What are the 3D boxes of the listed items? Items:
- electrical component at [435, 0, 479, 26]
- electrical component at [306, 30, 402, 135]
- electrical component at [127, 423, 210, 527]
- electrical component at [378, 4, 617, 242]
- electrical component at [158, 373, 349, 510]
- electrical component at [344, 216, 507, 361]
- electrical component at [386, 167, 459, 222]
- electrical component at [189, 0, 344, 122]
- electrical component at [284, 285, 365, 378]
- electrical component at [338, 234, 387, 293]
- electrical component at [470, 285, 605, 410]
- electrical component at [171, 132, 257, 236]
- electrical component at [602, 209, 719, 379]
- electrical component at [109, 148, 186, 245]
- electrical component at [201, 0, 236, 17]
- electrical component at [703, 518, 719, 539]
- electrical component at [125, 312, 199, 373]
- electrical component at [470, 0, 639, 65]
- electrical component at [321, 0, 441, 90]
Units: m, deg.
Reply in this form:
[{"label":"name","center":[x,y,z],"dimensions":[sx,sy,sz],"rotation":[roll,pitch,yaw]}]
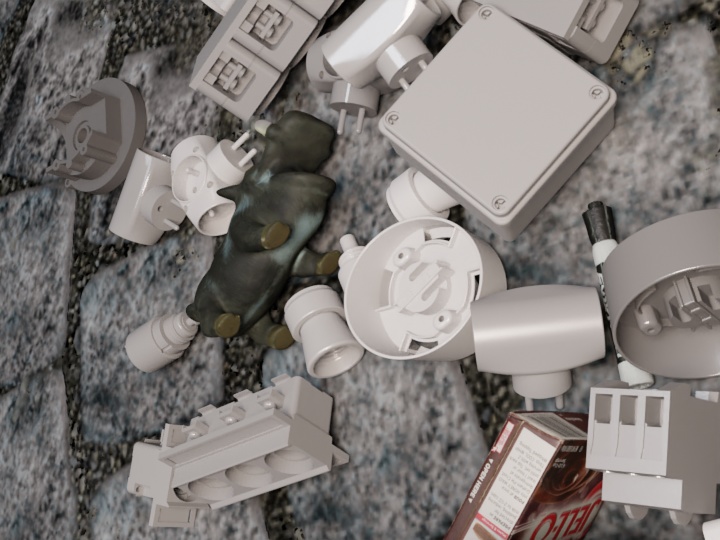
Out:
[{"label":"electrical component","center":[0.061,-0.205,0.781],"dimensions":[0.079,0.043,0.077],"rotation":[-41,56,26]},{"label":"electrical component","center":[-0.002,-0.141,0.817],"dimensions":[0.077,0.044,0.079],"rotation":[4,81,41]},{"label":"electrical component","center":[-0.154,0.165,0.872],"dimensions":[0.064,0.042,0.081],"rotation":[1,79,44]},{"label":"electrical component","center":[0.088,-0.094,0.685],"dimensions":[0.109,0.056,0.108],"rotation":[41,88,19]},{"label":"electrical component","center":[-0.078,0.128,0.800],"dimensions":[0.121,0.079,0.063],"rotation":[-25,42,34]},{"label":"electrical component","center":[0.046,0.014,0.724],"dimensions":[0.099,0.064,0.099],"rotation":[-11,72,39]},{"label":"electrical component","center":[0.052,-0.057,0.750],"dimensions":[0.055,0.045,0.045],"rotation":[-36,58,29]},{"label":"electrical component","center":[-0.067,-0.201,0.859],"dimensions":[0.150,0.062,0.089],"rotation":[-51,19,19]},{"label":"electrical component","center":[-0.027,0.045,0.792],"dimensions":[0.045,0.045,0.055],"rotation":[-43,55,24]},{"label":"electrical component","center":[0.000,0.000,0.787],"dimensions":[0.035,0.035,0.061],"rotation":[-42,51,25]},{"label":"electrical component","center":[0.111,0.053,0.665],"dimensions":[0.077,0.043,0.079],"rotation":[-7,113,7]},{"label":"electrical component","center":[-0.116,-0.082,0.900],"dimensions":[0.079,0.044,0.077],"rotation":[-41,56,24]},{"label":"electrical component","center":[0.184,0.013,0.588],"dimensions":[0.099,0.099,0.064],"rotation":[-30,55,32]},{"label":"electrical component","center":[-0.178,-0.059,0.945],"dimensions":[0.079,0.044,0.077],"rotation":[29,102,41]},{"label":"electrical component","center":[-0.110,-0.254,0.934],"dimensions":[0.055,0.050,0.089],"rotation":[-51,52,18]},{"label":"electrical component","center":[0.216,0.161,0.548],"dimensions":[0.057,0.058,0.078],"rotation":[-27,62,36]},{"label":"electrical component","center":[-0.163,0.056,0.907],"dimensions":[0.078,0.040,0.040],"rotation":[-31,61,31]},{"label":"electrical component","center":[0.150,-0.220,0.696],"dimensions":[0.089,0.062,0.150],"rotation":[36,103,40]},{"label":"electrical component","center":[0.024,-0.154,0.748],"dimensions":[0.077,0.043,0.079],"rotation":[-40,76,23]}]
